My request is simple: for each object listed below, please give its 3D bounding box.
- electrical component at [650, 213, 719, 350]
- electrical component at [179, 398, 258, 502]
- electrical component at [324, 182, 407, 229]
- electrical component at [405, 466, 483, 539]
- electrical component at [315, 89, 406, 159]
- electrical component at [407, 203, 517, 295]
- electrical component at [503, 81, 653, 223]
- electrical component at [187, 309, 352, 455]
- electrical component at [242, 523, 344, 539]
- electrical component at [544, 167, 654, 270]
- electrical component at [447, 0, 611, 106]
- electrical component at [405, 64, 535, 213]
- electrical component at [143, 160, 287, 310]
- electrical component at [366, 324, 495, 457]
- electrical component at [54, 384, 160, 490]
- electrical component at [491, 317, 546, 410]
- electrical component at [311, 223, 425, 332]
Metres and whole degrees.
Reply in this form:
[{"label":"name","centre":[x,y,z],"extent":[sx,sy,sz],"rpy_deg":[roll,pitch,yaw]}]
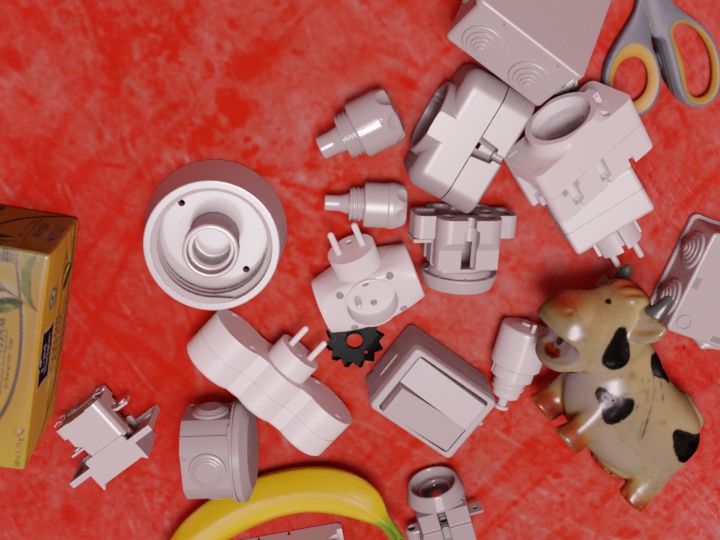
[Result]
[{"label":"electrical component","centre":[0.285,0.015,0.836],"extent":[0.100,0.048,0.099],"rpy_deg":[19,106,-9]},{"label":"electrical component","centre":[-0.109,0.141,0.839],"extent":[0.051,0.080,0.080],"rpy_deg":[-2,108,3]},{"label":"electrical component","centre":[0.004,-0.049,0.806],"extent":[0.061,0.035,0.035],"rpy_deg":[3,108,-1]},{"label":"electrical component","centre":[0.066,0.196,0.885],"extent":[0.066,0.048,0.055],"rpy_deg":[-16,116,2]},{"label":"electrical component","centre":[-0.001,-0.102,0.783],"extent":[0.062,0.043,0.043],"rpy_deg":[-26,108,6]},{"label":"electrical component","centre":[0.075,-0.016,0.808],"extent":[0.078,0.058,0.057],"rpy_deg":[-1,108,-11]},{"label":"electrical component","centre":[0.156,-0.089,0.776],"extent":[0.089,0.050,0.055],"rpy_deg":[-41,125,-5]},{"label":"electrical component","centre":[-0.058,0.075,0.833],"extent":[0.138,0.052,0.073],"rpy_deg":[41,102,-15]},{"label":"electrical component","centre":[-0.054,0.254,0.894],"extent":[0.089,0.050,0.055],"rpy_deg":[-10,108,0]},{"label":"electrical component","centre":[0.188,-0.035,0.814],"extent":[0.066,0.047,0.076],"rpy_deg":[-32,107,7]},{"label":"electrical component","centre":[0.116,-0.174,0.741],"extent":[0.100,0.099,0.048],"rpy_deg":[34,145,-13]},{"label":"electrical component","centre":[0.075,-0.098,0.783],"extent":[0.059,0.053,0.095],"rpy_deg":[28,105,-12]},{"label":"electrical component","centre":[-0.108,-0.022,0.794],"extent":[0.108,0.060,0.108],"rpy_deg":[-1,108,-3]},{"label":"electrical component","centre":[0.060,0.100,0.844],"extent":[0.096,0.061,0.061],"rpy_deg":[35,103,-13]},{"label":"electrical component","centre":[-0.202,0.129,0.849],"extent":[0.081,0.042,0.063],"rpy_deg":[-37,103,8]},{"label":"electrical component","centre":[0.123,0.074,0.850],"extent":[0.040,0.040,0.078],"rpy_deg":[13,107,-8]},{"label":"electrical component","centre":[0.000,0.000,0.811],"extent":[0.077,0.044,0.079],"rpy_deg":[-22,122,4]}]
